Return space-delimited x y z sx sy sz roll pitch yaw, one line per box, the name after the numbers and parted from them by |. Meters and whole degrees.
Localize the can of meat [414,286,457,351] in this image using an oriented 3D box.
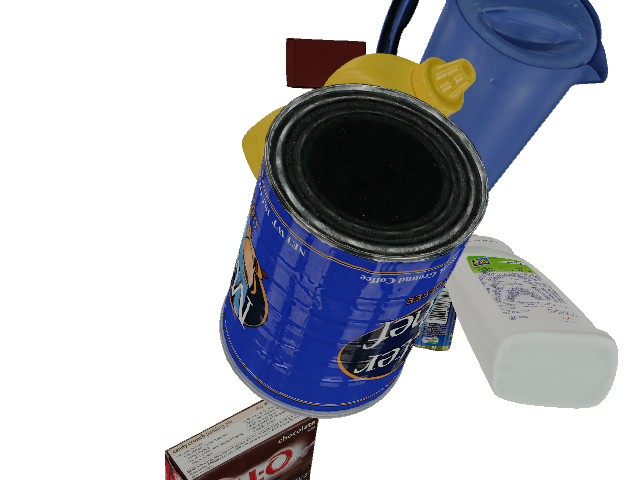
0.110 0.063 1.148 0.057 0.084 0.102 5 14 -19 | can of meat

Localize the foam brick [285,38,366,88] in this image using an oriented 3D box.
0.005 -0.185 1.119 0.078 0.051 0.053 1 11 -10 | foam brick

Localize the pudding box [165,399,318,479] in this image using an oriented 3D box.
-0.058 0.165 0.777 0.113 0.090 0.039 -27 55 -29 | pudding box

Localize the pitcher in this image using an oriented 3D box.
0.129 -0.129 0.959 0.144 0.149 0.243 -6 -32 -24 | pitcher

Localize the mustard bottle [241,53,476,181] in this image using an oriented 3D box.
0.034 -0.080 0.772 0.192 0.096 0.058 -27 13 41 | mustard bottle

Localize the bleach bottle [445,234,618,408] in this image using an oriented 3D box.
0.168 0.054 0.932 0.102 0.068 0.251 5 21 -7 | bleach bottle

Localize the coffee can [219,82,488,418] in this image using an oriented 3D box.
0.011 0.009 0.521 0.102 0.103 0.140 0 -37 -15 | coffee can
